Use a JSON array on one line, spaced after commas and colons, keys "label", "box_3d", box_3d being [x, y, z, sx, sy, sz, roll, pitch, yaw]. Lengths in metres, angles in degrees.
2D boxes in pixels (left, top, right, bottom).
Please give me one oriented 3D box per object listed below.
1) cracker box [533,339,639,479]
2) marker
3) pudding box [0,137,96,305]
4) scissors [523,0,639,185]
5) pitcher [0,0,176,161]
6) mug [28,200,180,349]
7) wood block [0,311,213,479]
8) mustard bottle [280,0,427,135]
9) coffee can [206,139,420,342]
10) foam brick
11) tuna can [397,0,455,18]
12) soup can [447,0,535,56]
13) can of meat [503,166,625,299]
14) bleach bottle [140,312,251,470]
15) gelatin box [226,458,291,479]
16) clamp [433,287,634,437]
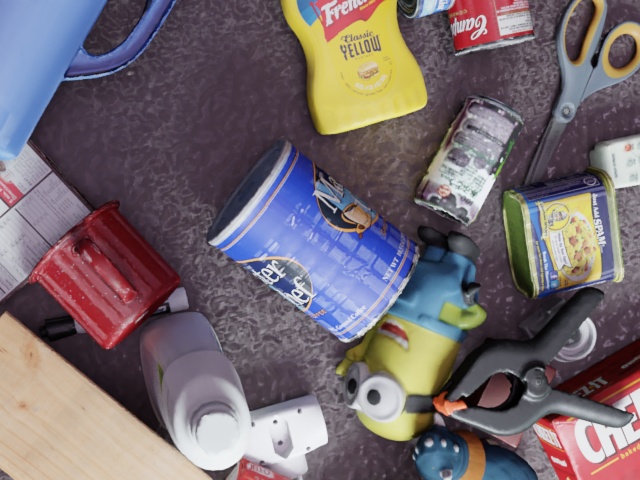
[{"label": "cracker box", "box_3d": [0.307, 0.209, 0.961, 0.164, 0.072, 0.213, -28, 99, -9]}, {"label": "marker", "box_3d": [-0.168, 0.061, 0.873, 0.121, 0.020, 0.020, -13, 97, -11]}, {"label": "pudding box", "box_3d": [-0.244, -0.015, 0.841, 0.113, 0.039, 0.090, -42, 101, -4]}, {"label": "scissors", "box_3d": [0.235, -0.119, 0.949, 0.096, 0.016, 0.202, 8, 96, -15]}, {"label": "pitcher", "box_3d": [-0.211, -0.181, 0.784, 0.149, 0.144, 0.243, 25, 88, 27]}, {"label": "mug", "box_3d": [-0.161, 0.027, 0.814, 0.093, 0.117, 0.081, -44, 89, -15]}, {"label": "wood block", "box_3d": [-0.186, 0.157, 0.816, 0.206, 0.091, 0.090, 39, 77, -2]}, {"label": "mustard bottle", "box_3d": [0.019, -0.189, 0.874, 0.096, 0.058, 0.191, -17, 97, -8]}, {"label": "coffee can", "box_3d": [-0.006, 0.001, 0.861, 0.140, 0.103, 0.103, 38, 86, -13]}, {"label": "foam brick", "box_3d": [0.159, 0.132, 0.934, 0.053, 0.051, 0.078, 29, 88, -12]}, {"label": "tuna can", "box_3d": [0.079, -0.226, 0.870, 0.033, 0.086, 0.086, -18, 98, -9]}, {"label": "soup can", "box_3d": [0.137, -0.212, 0.893, 0.068, 0.068, 0.102, -13, 97, -11]}, {"label": "can of meat", "box_3d": [0.210, -0.005, 0.927, 0.084, 0.057, 0.102, -13, 105, -9]}, {"label": "bleach bottle", "box_3d": [-0.088, 0.117, 0.776, 0.068, 0.251, 0.102, -15, 98, -11]}, {"label": "gelatin box", "box_3d": [-0.054, 0.228, 0.886, 0.073, 0.030, 0.089, 26, 122, -13]}, {"label": "clamp", "box_3d": [0.181, 0.123, 0.882, 0.171, 0.039, 0.120, -23, 87, -11]}]
